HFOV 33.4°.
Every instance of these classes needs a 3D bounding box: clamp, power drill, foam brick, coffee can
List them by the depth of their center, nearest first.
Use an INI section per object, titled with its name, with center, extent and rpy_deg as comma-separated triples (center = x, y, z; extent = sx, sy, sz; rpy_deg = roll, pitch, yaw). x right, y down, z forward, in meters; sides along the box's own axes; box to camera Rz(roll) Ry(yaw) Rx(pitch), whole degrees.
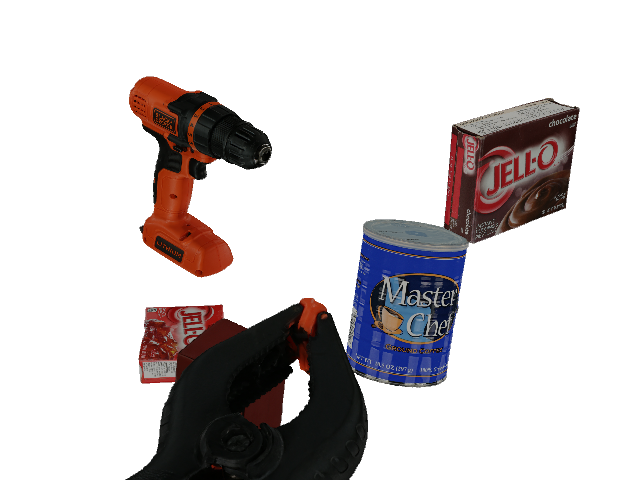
[clamp]
center = -0.022, 0.091, 0.386
extent = 0.120, 0.039, 0.171
rpy_deg = 24, 49, 17
[foam brick]
center = -0.058, 0.100, 0.687
extent = 0.053, 0.078, 0.051
rpy_deg = 21, 34, 23
[coffee can]
center = 0.083, 0.059, 1.038
extent = 0.103, 0.140, 0.103
rpy_deg = 7, 12, -2
[power drill]
center = -0.124, -0.060, 1.094
extent = 0.185, 0.188, 0.057
rpy_deg = 30, 38, 34

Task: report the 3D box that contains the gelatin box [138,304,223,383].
[gelatin box]
center = -0.125, 0.092, 0.970
extent = 0.073, 0.030, 0.089
rpy_deg = -2, 29, -3

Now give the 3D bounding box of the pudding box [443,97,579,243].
[pudding box]
center = 0.151, -0.057, 0.845
extent = 0.113, 0.090, 0.039
rpy_deg = -20, 36, -35
